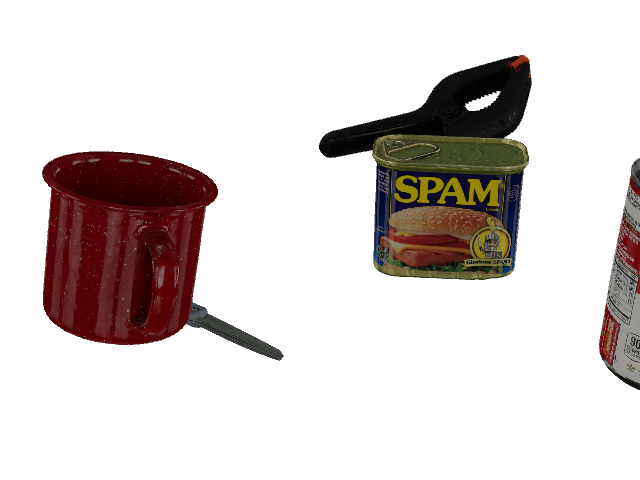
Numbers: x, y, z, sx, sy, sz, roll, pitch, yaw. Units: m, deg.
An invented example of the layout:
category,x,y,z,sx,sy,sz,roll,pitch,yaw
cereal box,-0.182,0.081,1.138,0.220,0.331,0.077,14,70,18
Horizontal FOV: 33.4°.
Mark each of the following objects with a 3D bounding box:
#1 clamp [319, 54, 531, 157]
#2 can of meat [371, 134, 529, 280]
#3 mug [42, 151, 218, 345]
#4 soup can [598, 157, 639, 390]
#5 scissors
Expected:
category,x,y,z,sx,sy,sz,roll,pitch,yaw
clamp,0.124,-0.100,0.986,0.209,0.036,0.165,-32,48,-13
can of meat,0.085,-0.022,0.719,0.102,0.084,0.057,3,24,5
mug,-0.101,0.009,0.572,0.093,0.081,0.117,-2,24,-31
soup can,0.174,0.016,0.511,0.068,0.102,0.068,2,27,-1
scissors,-0.102,0.053,0.896,0.202,0.016,0.096,13,26,22
